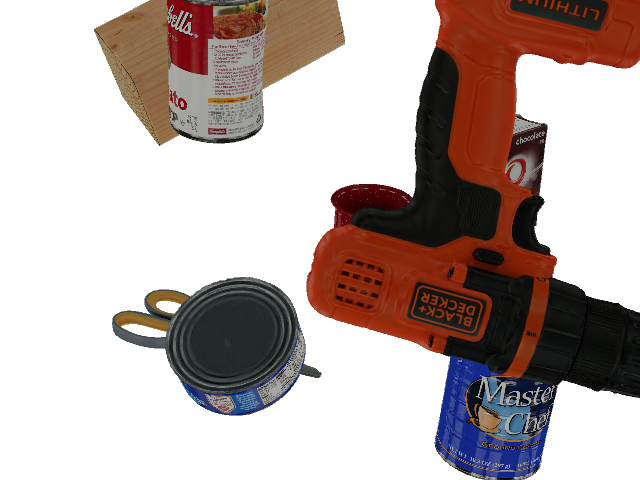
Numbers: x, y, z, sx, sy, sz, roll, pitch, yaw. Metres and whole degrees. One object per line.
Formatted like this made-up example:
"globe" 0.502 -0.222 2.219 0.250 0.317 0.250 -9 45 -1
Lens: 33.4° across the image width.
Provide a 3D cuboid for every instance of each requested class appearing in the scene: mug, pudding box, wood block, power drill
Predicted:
"mug" 0.068 -0.006 1.176 0.117 0.081 0.093 5 27 3
"pudding box" 0.124 -0.042 0.833 0.113 0.090 0.039 -21 36 -35
"wood block" -0.091 -0.190 0.999 0.206 0.090 0.091 -30 -37 -12
"power drill" 0.101 -0.028 0.505 0.184 0.188 0.057 15 5 0

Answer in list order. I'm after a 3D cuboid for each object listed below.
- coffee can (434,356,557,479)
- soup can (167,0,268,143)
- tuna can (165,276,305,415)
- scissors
"coffee can" 0.167 0.136 0.989 0.103 0.140 0.103 6 22 -3
"soup can" -0.069 -0.126 0.721 0.068 0.102 0.068 3 33 -2
"tuna can" -0.053 0.067 0.681 0.086 0.086 0.034 0 -37 13
"scissors" -0.094 0.085 1.009 0.202 0.016 0.096 9 30 2
